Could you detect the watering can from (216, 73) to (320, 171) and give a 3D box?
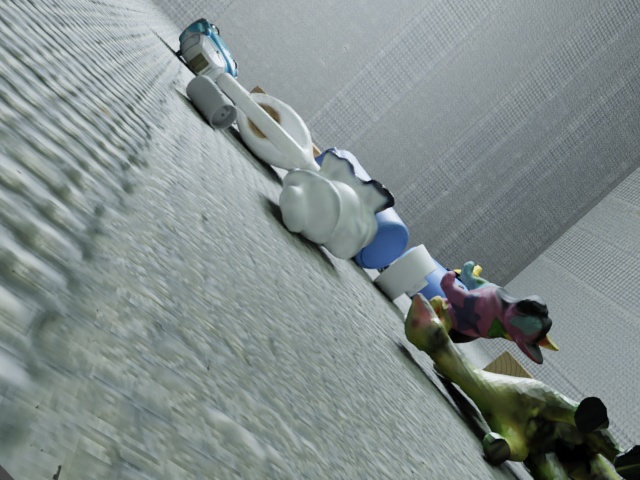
[{"bbox_3d":[-0.051,-0.161,0.922,0.346,0.104,0.226,45,6,-7],"label":"watering can"}]

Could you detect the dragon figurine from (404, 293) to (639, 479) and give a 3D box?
[{"bbox_3d":[0.247,0.214,0.626,0.406,0.122,0.245,45,-2,-18],"label":"dragon figurine"}]

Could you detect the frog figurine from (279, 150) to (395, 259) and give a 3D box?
[{"bbox_3d":[0.002,-0.033,0.650,0.137,0.121,0.162,54,41,-3],"label":"frog figurine"}]
